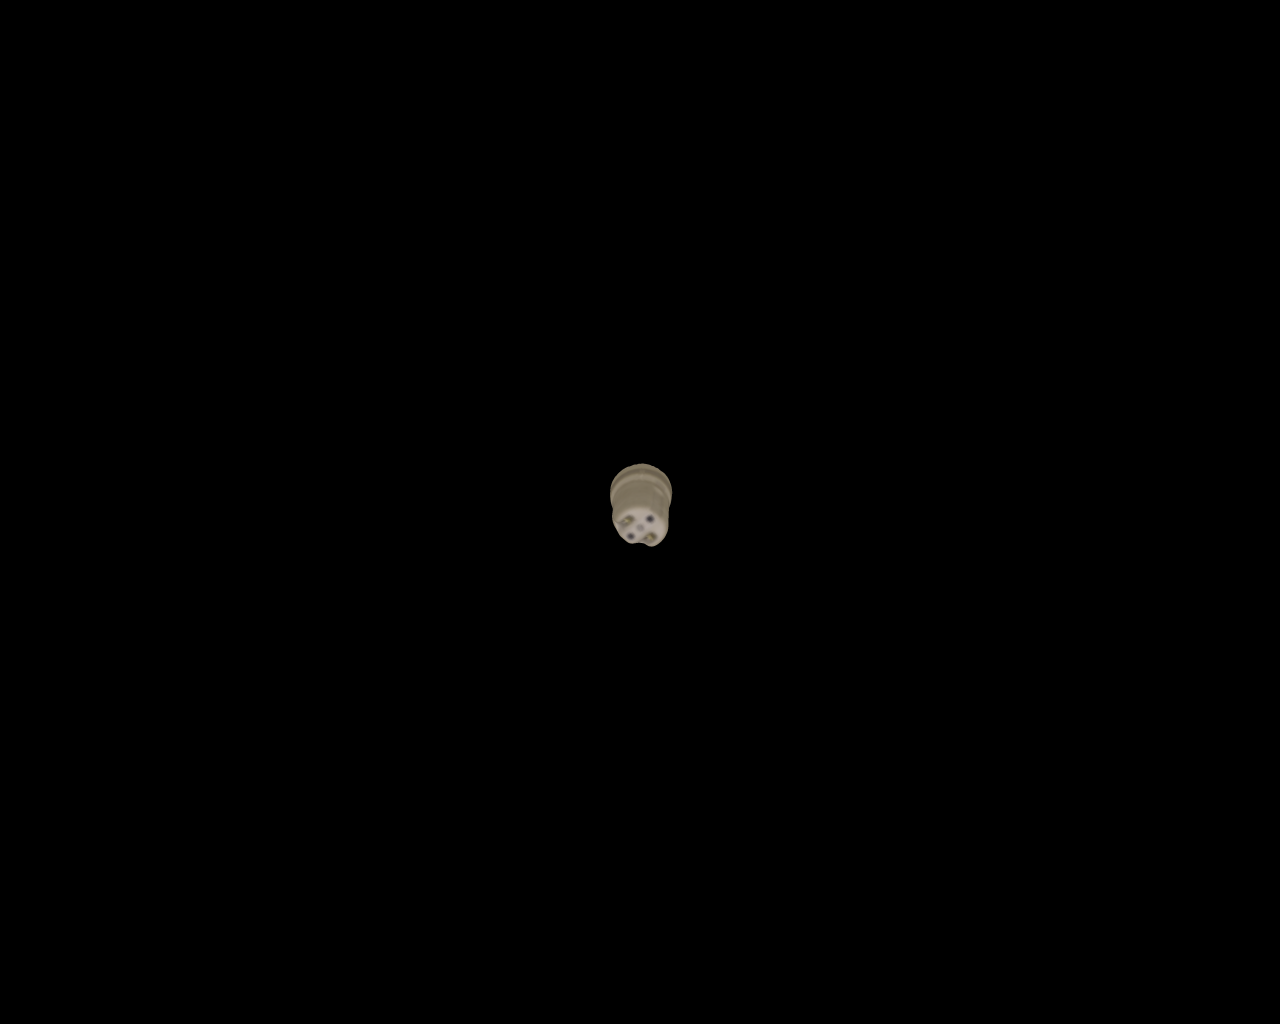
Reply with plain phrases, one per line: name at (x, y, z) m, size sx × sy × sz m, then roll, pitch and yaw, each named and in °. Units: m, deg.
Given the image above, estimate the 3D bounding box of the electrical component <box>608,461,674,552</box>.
electrical component at (0.001, -0.003, 0.650) m, size 0.040 × 0.040 × 0.046 m, roll 0°, pitch 32°, yaw 0°
